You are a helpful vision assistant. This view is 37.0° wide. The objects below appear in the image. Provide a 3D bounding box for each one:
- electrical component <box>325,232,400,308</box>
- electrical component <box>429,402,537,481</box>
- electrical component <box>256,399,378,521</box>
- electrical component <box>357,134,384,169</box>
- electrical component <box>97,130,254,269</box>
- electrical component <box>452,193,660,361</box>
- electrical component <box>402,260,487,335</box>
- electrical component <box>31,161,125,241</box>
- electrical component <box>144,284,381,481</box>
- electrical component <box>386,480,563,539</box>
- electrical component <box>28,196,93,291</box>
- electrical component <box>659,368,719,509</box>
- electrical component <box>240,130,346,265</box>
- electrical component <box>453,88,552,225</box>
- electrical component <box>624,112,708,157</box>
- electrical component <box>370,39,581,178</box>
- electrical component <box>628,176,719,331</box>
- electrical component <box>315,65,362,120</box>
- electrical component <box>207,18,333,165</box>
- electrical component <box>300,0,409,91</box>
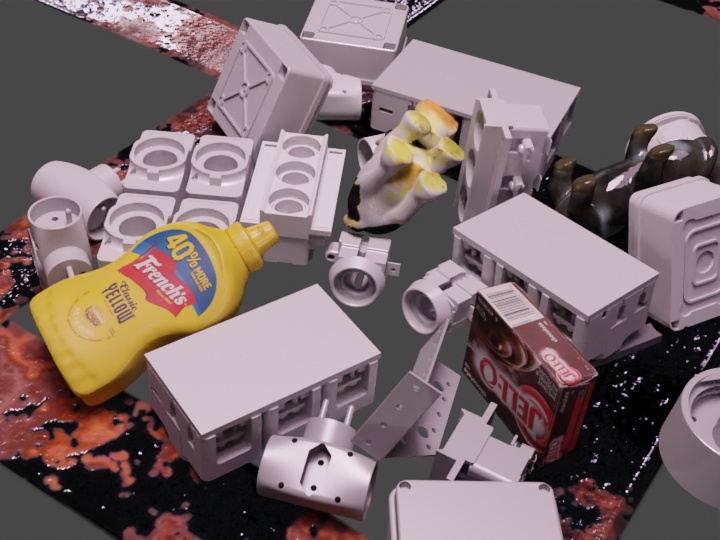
[{"bbox_3d":[0.000,0.000,0.920,0.066,0.048,0.055,9,34,5],"label":"electrical component"},{"bbox_3d":[0.089,0.140,0.773,0.064,0.042,0.081,23,45,17],"label":"electrical component"},{"bbox_3d":[-0.025,0.130,0.762,0.077,0.043,0.079,13,64,8],"label":"electrical component"},{"bbox_3d":[0.043,-0.115,1.054,0.081,0.043,0.043,-14,45,-20],"label":"electrical component"},{"bbox_3d":[-0.157,-0.049,0.948,0.105,0.060,0.186,5,42,0],"label":"electrical component"},{"bbox_3d":[0.159,0.008,0.904,0.089,0.061,0.150,-26,45,-31],"label":"electrical component"},{"bbox_3d":[0.069,0.026,0.898,0.055,0.048,0.066,-23,48,-38],"label":"electrical component"},{"bbox_3d":[-0.243,-0.071,0.977,0.077,0.043,0.079,31,47,26],"label":"electrical component"},{"bbox_3d":[-0.072,0.084,0.805,0.150,0.061,0.089,-22,48,-27],"label":"electrical component"},{"bbox_3d":[0.075,0.184,0.710,0.113,0.057,0.078,2,42,-4],"label":"electrical component"},{"bbox_3d":[-0.242,-0.007,0.880,0.044,0.077,0.079,-13,45,-19],"label":"electrical component"},{"bbox_3d":[0.284,0.120,0.799,0.108,0.060,0.108,3,41,-3],"label":"electrical component"},{"bbox_3d":[-0.059,-0.065,0.973,0.079,0.063,0.121,6,42,2],"label":"electrical component"},{"bbox_3d":[0.128,-0.091,0.977,0.063,0.121,0.078,1,42,-8],"label":"electrical component"},{"bbox_3d":[0.304,-0.110,1.047,0.080,0.080,0.051,-6,48,-12],"label":"electrical component"},{"bbox_3d":[0.116,-0.162,1.101,0.186,0.060,0.105,20,44,16],"label":"electrical component"},{"bbox_3d":[0.272,-0.016,0.908,0.078,0.113,0.057,-16,27,-22],"label":"electrical component"},{"bbox_3d":[-0.040,-0.189,1.129,0.077,0.043,0.079,-1,42,-6],"label":"electrical component"},{"bbox_3d":[-0.090,-0.172,1.051,0.056,0.108,0.108,5,35,-39],"label":"electrical component"},{"bbox_3d":[-0.006,-0.254,1.195,0.109,0.056,0.108,9,42,5],"label":"electrical component"}]
